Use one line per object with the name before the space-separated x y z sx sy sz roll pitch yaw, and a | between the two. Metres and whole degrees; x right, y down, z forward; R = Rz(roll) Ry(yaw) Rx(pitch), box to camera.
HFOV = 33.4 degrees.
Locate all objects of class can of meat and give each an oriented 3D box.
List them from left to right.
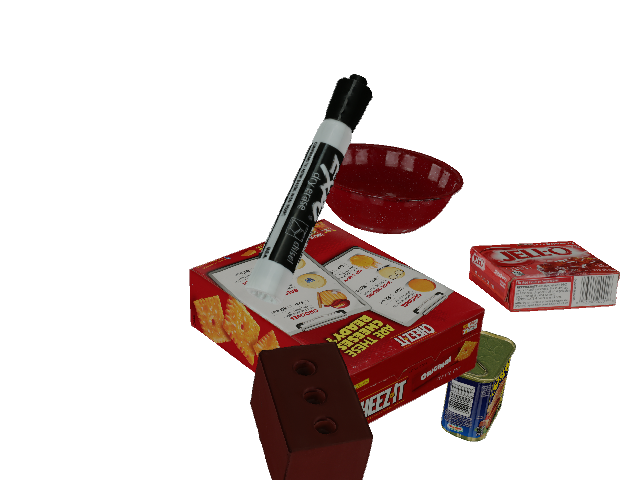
can of meat | 0.173 0.161 1.183 0.057 0.084 0.102 16 27 20

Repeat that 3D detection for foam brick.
foam brick | -0.007 0.110 0.651 0.053 0.051 0.078 -5 45 -19

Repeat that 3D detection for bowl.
bowl | 0.065 -0.049 1.111 0.162 0.055 0.162 6 23 -3

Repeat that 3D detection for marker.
marker | -0.004 -0.027 0.509 0.020 0.121 0.020 21 -17 7

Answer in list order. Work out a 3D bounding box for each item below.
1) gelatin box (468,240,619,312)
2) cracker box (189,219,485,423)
gelatin box | 0.165 0.025 0.797 0.089 0.030 0.073 -2 19 -15
cracker box | 0.010 0.069 0.947 0.163 0.072 0.214 -21 36 -36
